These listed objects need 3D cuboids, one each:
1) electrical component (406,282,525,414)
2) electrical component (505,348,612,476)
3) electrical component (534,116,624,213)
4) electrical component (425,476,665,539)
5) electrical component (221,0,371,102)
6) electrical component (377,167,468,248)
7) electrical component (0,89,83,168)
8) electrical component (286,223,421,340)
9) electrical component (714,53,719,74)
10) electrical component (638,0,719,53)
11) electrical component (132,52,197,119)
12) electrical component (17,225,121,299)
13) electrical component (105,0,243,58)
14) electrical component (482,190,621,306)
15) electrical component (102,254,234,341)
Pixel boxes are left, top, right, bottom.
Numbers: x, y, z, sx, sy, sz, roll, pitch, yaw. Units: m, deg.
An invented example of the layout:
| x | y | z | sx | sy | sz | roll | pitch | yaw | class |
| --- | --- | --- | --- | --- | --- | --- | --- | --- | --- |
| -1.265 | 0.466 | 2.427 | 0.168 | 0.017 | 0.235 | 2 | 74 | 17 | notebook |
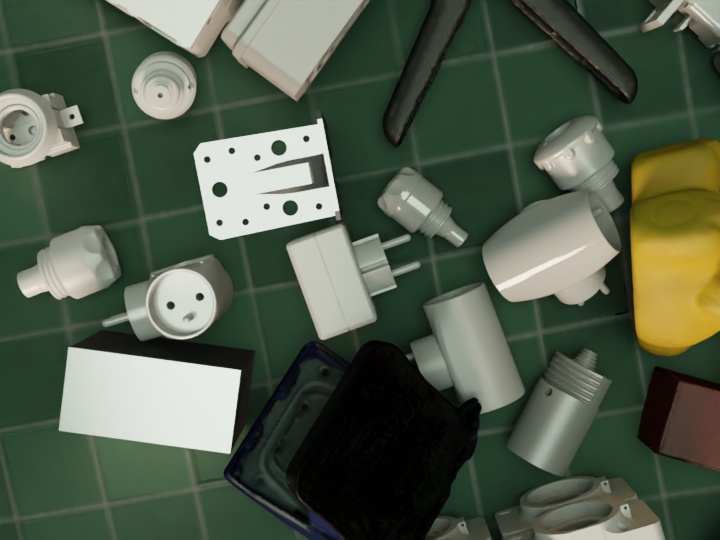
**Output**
| x | y | z | sx | sy | sz | roll | pitch | yaw | class |
| --- | --- | --- | --- | --- | --- | --- | --- | --- | --- |
| 0.058 | 0.058 | 0.704 | 0.079 | 0.043 | 0.077 | -21 | 93 | 2 | electrical component |
| 0.133 | 0.089 | 0.706 | 0.043 | 0.043 | 0.081 | 27 | 94 | -1 | electrical component |
| 0.146 | -0.065 | 0.695 | 0.048 | 0.048 | 0.062 | -38 | 100 | 3 | electrical component |
| 0.093 | 0.189 | 0.682 | 0.186 | 0.105 | 0.060 | -17 | 94 | 1 | electrical component |
| -0.031 | -0.168 | 0.672 | 0.057 | 0.078 | 0.113 | 36 | 93 | -5 | electrical component |
| 0.044 | -0.038 | 0.702 | 0.061 | 0.035 | 0.035 | 38 | 93 | -5 | electrical component |
| -0.213 | -0.090 | 0.690 | 0.066 | 0.055 | 0.048 | -18 | 94 | 2 | electrical component |
| 0.000 | 0.000 | 0.698 | 0.077 | 0.047 | 0.065 | -20 | 94 | 2 | electrical component |
| 0.273 | -0.112 | 0.684 | 0.050 | 0.055 | 0.089 | -32 | 93 | 2 | electrical component |
| 0.222 | -0.178 | 0.688 | 0.064 | 0.042 | 0.081 | 41 | 94 | -4 | electrical component |
| -0.124 | -0.115 | 0.680 | 0.040 | 0.078 | 0.040 | -2 | 107 | -6 | electrical component |
| -0.192 | -0.001 | 0.702 | 0.062 | 0.043 | 0.043 | -21 | 94 | 2 | electrical component |
| -0.143 | -0.212 | 0.678 | 0.150 | 0.061 | 0.089 | 32 | 94 | -2 | electrical component |
| 0.133 | -0.005 | 0.695 | 0.077 | 0.044 | 0.079 | -28 | 127 | 26 | electrical component |
| -0.125 | 0.022 | 0.686 | 0.079 | 0.077 | 0.044 | -16 | 94 | 2 | electrical component |
